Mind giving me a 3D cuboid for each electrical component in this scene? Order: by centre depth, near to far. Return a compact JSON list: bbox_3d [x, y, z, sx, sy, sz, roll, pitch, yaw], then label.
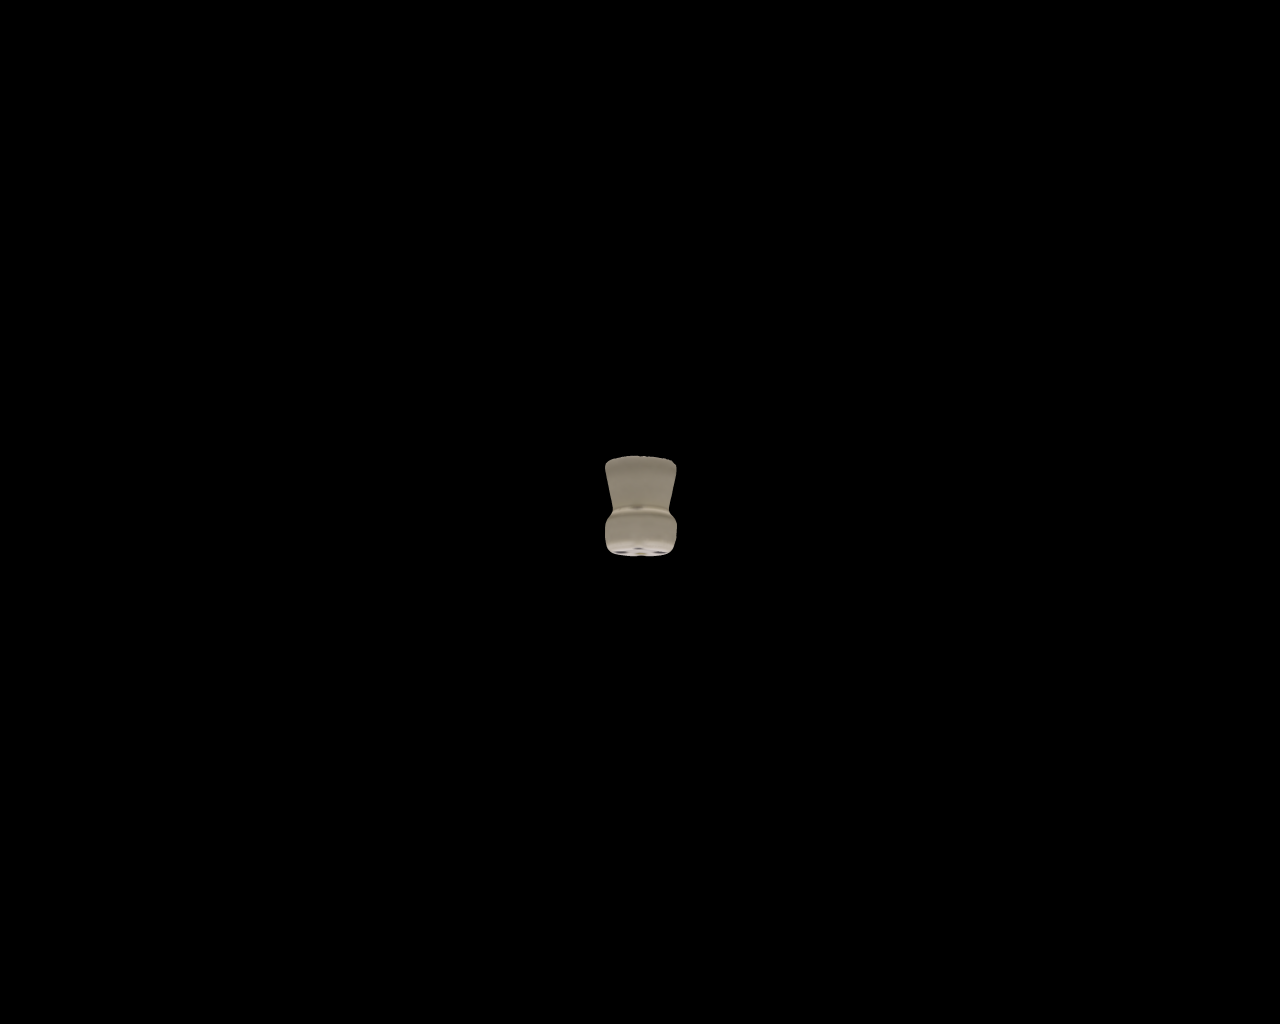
[{"bbox_3d":[0.001,-0.003,0.650,0.045,0.055,0.045,0,-11,0],"label":"electrical component"}]
